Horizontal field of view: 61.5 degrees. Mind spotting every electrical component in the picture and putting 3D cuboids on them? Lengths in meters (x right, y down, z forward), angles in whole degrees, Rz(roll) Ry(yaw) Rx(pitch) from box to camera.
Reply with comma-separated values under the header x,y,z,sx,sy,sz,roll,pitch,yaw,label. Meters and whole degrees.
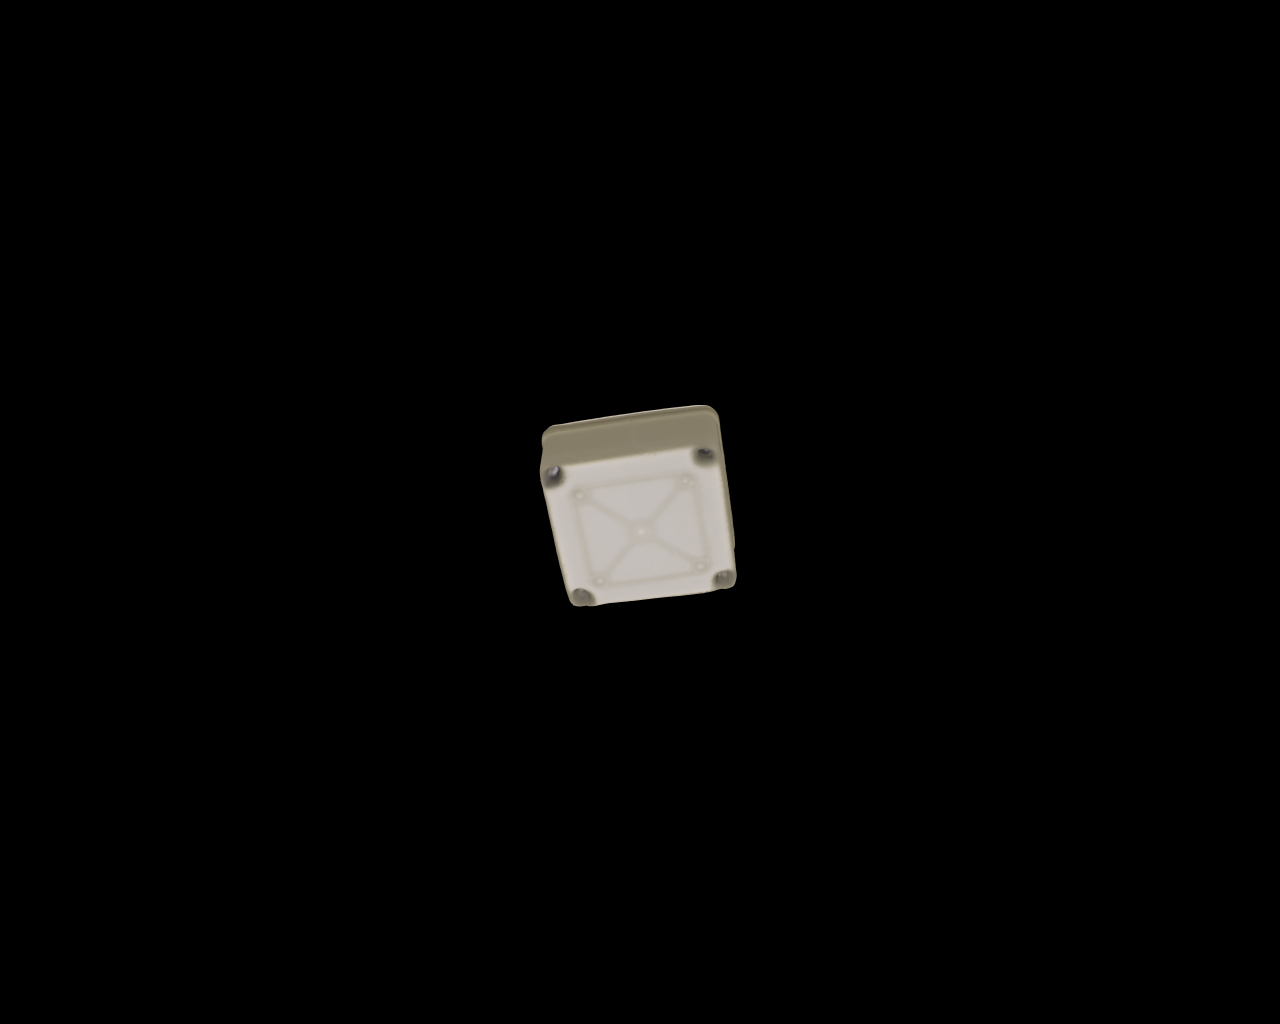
x,y,z,sx,sy,sz,roll,pitch,yaw,label
0.001,-0.003,0.650,0.109,0.108,0.056,-7,32,5,electrical component
